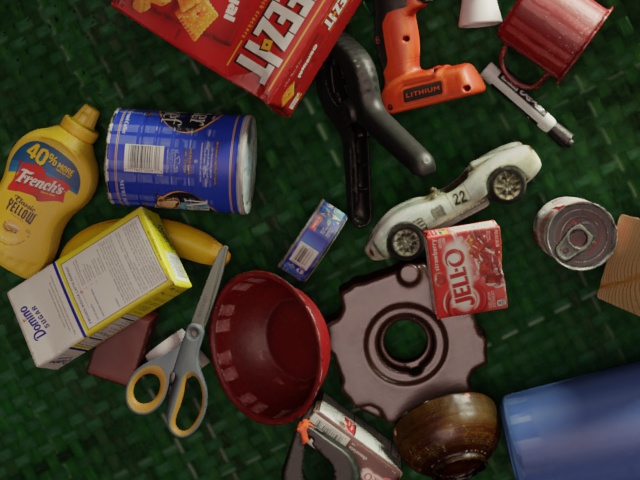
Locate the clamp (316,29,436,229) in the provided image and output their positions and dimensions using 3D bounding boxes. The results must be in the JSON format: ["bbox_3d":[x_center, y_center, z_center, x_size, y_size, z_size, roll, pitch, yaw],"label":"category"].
[{"bbox_3d":[0.045,-0.127,1.074,0.036,0.165,0.210,-15,85,-28],"label":"clamp"}]

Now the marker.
[{"bbox_3d":[0.217,-0.139,1.112,0.121,0.020,0.020,41,96,-1],"label":"marker"}]

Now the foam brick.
[{"bbox_3d":[-0.211,0.110,1.147,0.051,0.053,0.078,18,97,3],"label":"foam brick"}]

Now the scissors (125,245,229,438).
[{"bbox_3d":[-0.150,0.103,1.109,0.096,0.016,0.202,4,87,6],"label":"scissors"}]

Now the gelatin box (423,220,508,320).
[{"bbox_3d":[0.145,0.030,1.062,0.073,0.030,0.089,-9,106,-1],"label":"gelatin box"}]

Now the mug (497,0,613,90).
[{"bbox_3d":[0.226,-0.207,1.074,0.081,0.093,0.117,36,116,5],"label":"mug"}]

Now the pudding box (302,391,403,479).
[{"bbox_3d":[0.033,0.214,1.122,0.113,0.090,0.039,37,96,0],"label":"pudding box"}]

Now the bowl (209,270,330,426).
[{"bbox_3d":[-0.042,0.108,1.113,0.162,0.055,0.162,7,101,40],"label":"bowl"}]

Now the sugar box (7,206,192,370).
[{"bbox_3d":[-0.228,0.051,1.099,0.176,0.048,0.093,-31,70,13],"label":"sugar box"}]

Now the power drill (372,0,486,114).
[{"bbox_3d":[0.108,-0.230,1.067,0.185,0.057,0.187,-12,94,31],"label":"power drill"}]

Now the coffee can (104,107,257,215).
[{"bbox_3d":[-0.140,-0.081,1.099,0.140,0.103,0.103,4,96,4],"label":"coffee can"}]

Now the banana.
[{"bbox_3d":[-0.197,0.008,1.146,0.198,0.037,0.069,-9,109,5],"label":"banana"}]

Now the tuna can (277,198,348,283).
[{"bbox_3d":[-0.007,0.001,1.106,0.034,0.086,0.086,34,96,-1],"label":"tuna can"}]

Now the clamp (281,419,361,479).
[{"bbox_3d":[0.001,0.268,1.063,0.120,0.039,0.171,-28,90,-5],"label":"clamp"}]

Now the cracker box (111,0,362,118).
[{"bbox_3d":[-0.082,-0.249,1.067,0.214,0.072,0.164,34,97,18],"label":"cracker box"}]

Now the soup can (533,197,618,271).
[{"bbox_3d":[0.256,-0.008,1.080,0.068,0.102,0.068,0,95,3],"label":"soup can"}]

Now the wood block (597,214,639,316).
[{"bbox_3d":[0.393,0.045,1.048,0.205,0.091,0.090,13,96,-19],"label":"wood block"}]

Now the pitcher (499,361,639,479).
[{"bbox_3d":[0.315,0.199,1.089,0.243,0.145,0.149,-13,67,8],"label":"pitcher"}]

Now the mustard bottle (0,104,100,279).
[{"bbox_3d":[-0.291,-0.060,1.133,0.096,0.058,0.192,34,96,4],"label":"mustard bottle"}]
